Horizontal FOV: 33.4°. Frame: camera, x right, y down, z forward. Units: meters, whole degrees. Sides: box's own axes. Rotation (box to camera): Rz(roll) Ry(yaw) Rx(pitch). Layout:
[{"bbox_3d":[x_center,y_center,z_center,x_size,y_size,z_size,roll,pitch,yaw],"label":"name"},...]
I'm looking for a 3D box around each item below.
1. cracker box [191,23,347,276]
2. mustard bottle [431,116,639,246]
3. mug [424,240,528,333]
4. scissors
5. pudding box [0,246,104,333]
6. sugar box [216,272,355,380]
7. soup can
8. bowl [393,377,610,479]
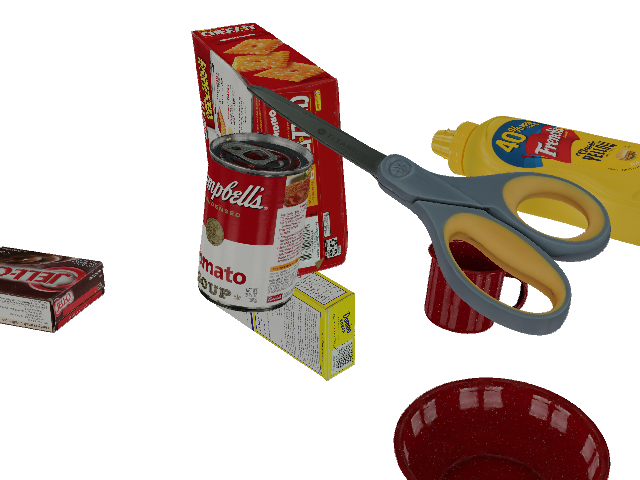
[{"bbox_3d":[-0.046,-0.086,0.930,0.072,0.164,0.214,-12,26,-16],"label":"cracker box"},{"bbox_3d":[0.168,-0.051,0.778,0.192,0.058,0.096,18,37,30],"label":"mustard bottle"},{"bbox_3d":[0.174,0.053,1.201,0.117,0.081,0.093,8,24,3],"label":"mug"},{"bbox_3d":[0.058,-0.035,0.525,0.096,0.202,0.016,-28,-32,-23],"label":"scissors"},{"bbox_3d":[-0.268,0.043,0.974,0.114,0.039,0.090,6,21,18],"label":"pudding box"},{"bbox_3d":[-0.039,0.060,1.087,0.048,0.093,0.176,-26,41,-33],"label":"sugar box"},{"bbox_3d":[-0.045,-0.012,0.707,0.068,0.102,0.068,7,25,-3],"label":"soup can"},{"bbox_3d":[0.136,0.176,0.819,0.162,0.055,0.162,0,33,0],"label":"bowl"}]
